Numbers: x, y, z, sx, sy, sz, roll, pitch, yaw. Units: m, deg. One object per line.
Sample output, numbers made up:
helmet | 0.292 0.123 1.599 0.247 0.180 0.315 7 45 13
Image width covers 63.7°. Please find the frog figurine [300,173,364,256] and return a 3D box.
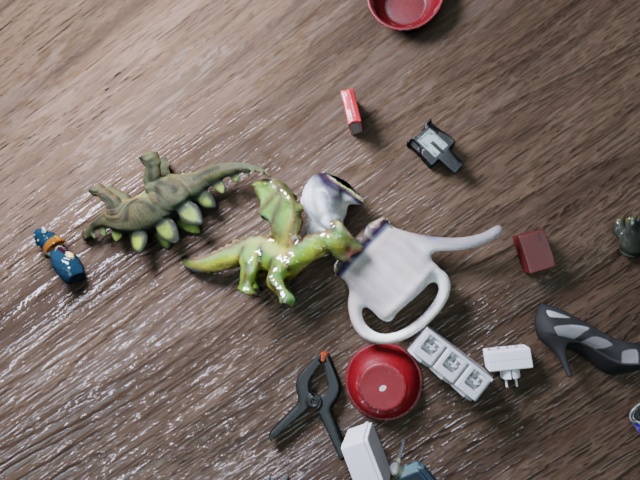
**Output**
frog figurine | 0.003 -0.053 1.063 0.158 0.121 0.139 -55 48 10

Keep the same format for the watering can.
watering can | 0.175 0.043 1.030 0.226 0.104 0.347 44 94 10

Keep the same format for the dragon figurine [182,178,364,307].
dragon figurine | -0.111 -0.005 1.046 0.412 0.122 0.242 14 95 24
